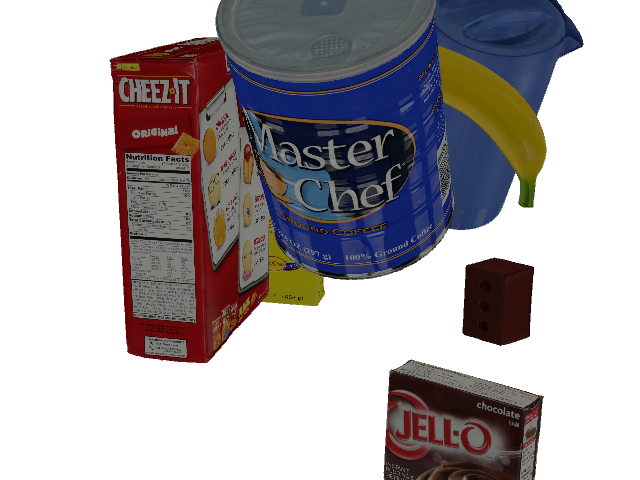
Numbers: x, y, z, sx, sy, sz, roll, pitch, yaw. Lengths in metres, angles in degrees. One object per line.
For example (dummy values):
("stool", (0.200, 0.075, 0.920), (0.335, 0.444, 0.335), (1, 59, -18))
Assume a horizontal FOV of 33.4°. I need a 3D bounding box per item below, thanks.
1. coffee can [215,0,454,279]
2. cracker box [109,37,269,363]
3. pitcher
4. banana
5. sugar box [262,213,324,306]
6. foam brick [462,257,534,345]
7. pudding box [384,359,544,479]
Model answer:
("coffee can", (0.012, -0.064, 0.540), (0.103, 0.102, 0.140), (0, -42, 12))
("cracker box", (-0.092, -0.037, 0.796), (0.072, 0.214, 0.164), (3, 16, 13))
("pitcher", (0.140, -0.130, 1.050), (0.144, 0.243, 0.149), (-29, 56, -30))
("banana", (0.095, -0.104, 0.786), (0.198, 0.069, 0.037), (34, 2, -2))
("sugar box", (-0.040, -0.029, 1.024), (0.093, 0.176, 0.048), (4, 16, 8))
("foam brick", (0.184, 0.063, 1.105), (0.051, 0.078, 0.053), (-14, 20, -43))
("pudding box", (0.103, 0.145, 0.785), (0.114, 0.090, 0.039), (11, 19, 30))
